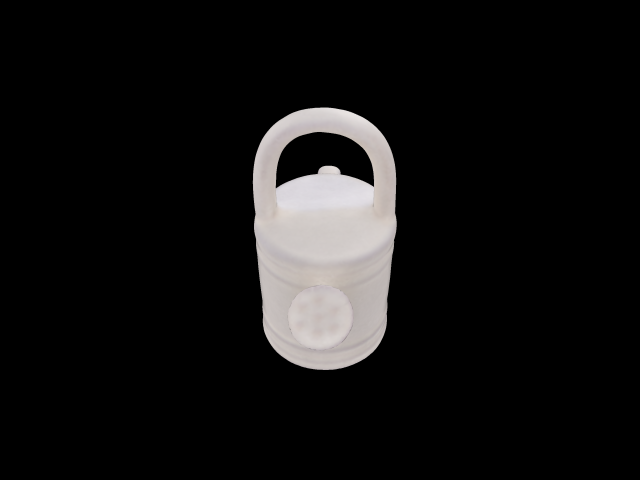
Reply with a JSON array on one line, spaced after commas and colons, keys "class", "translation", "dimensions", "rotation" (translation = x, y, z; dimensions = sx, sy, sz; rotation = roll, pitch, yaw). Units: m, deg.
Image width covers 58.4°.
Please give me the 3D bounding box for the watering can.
[{"class": "watering can", "translation": [0.006, 0.001, 0.400], "dimensions": [0.101, 0.194, 0.172], "rotation": [-14, 45, -14]}]
